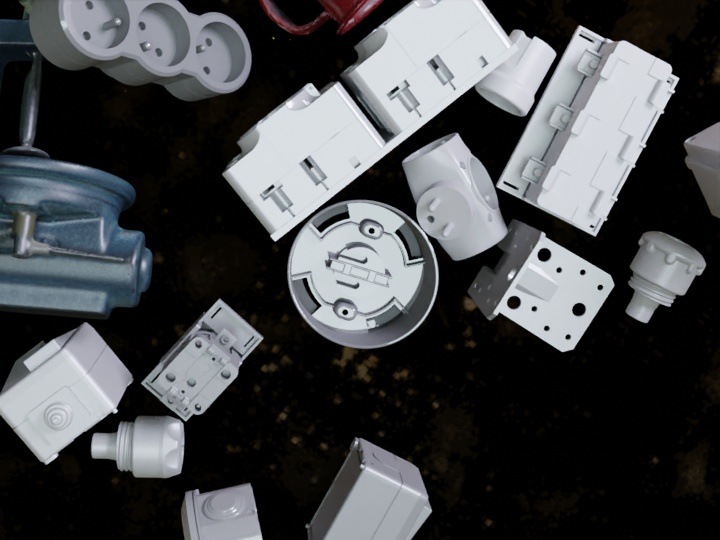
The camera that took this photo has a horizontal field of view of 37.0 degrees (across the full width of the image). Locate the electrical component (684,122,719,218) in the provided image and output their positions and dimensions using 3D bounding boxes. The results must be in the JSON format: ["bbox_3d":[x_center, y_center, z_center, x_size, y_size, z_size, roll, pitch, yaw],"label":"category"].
[{"bbox_3d":[0.275,-0.071,0.715,0.078,0.113,0.057,-28,104,1],"label":"electrical component"}]

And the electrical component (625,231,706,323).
[{"bbox_3d":[0.210,0.007,0.760,0.048,0.048,0.062,24,104,-8],"label":"electrical component"}]

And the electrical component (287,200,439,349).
[{"bbox_3d":[0.000,0.000,0.732,0.099,0.064,0.099,-1,100,-4],"label":"electrical component"}]

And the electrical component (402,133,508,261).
[{"bbox_3d":[0.061,-0.044,0.722,0.044,0.079,0.077,-24,102,24],"label":"electrical component"}]

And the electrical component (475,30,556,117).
[{"bbox_3d":[0.106,-0.134,0.729,0.040,0.040,0.046,30,91,-9],"label":"electrical component"}]

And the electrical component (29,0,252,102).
[{"bbox_3d":[-0.145,-0.143,0.684,0.138,0.074,0.052,9,82,-43],"label":"electrical component"}]

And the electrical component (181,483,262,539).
[{"bbox_3d":[-0.094,0.190,0.752,0.051,0.080,0.080,-11,101,-8],"label":"electrical component"}]

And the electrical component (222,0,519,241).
[{"bbox_3d":[0.000,-0.106,0.692,0.186,0.105,0.060,-38,100,3],"label":"electrical component"}]

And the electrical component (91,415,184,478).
[{"bbox_3d":[-0.155,0.123,0.753,0.062,0.043,0.043,1,100,-3],"label":"electrical component"}]

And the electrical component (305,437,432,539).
[{"bbox_3d":[0.004,0.180,0.765,0.061,0.061,0.096,28,97,-8],"label":"electrical component"}]

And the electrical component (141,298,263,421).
[{"bbox_3d":[-0.108,0.065,0.736,0.042,0.064,0.081,42,94,-11],"label":"electrical component"}]

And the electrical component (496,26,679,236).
[{"bbox_3d":[0.157,-0.092,0.728,0.079,0.063,0.121,26,97,-8],"label":"electrical component"}]

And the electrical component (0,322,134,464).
[{"bbox_3d":[-0.199,0.079,0.714,0.062,0.096,0.061,-37,100,3],"label":"electrical component"}]
